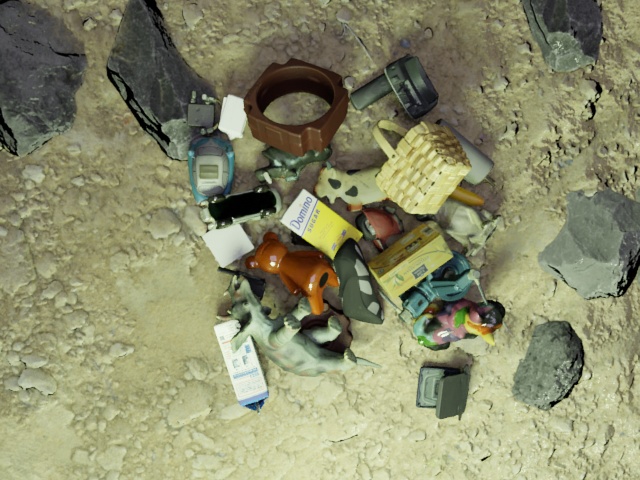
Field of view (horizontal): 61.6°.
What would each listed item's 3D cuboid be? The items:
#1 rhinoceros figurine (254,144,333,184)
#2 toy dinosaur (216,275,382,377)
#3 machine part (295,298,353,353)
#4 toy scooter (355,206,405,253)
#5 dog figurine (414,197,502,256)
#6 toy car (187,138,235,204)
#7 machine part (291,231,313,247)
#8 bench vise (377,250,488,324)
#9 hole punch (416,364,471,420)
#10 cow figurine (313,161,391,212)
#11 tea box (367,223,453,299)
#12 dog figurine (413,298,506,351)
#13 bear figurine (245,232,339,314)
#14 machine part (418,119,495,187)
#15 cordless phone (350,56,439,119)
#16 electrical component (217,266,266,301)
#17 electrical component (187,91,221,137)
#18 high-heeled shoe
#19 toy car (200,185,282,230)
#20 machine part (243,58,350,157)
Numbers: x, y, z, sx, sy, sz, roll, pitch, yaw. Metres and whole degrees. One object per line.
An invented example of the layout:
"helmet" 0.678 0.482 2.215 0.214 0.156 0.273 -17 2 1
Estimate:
"rhinoceros figurine" -0.066 -0.194 1.260 0.190 0.073 0.112 -23 103 -4
"toy dinosaur" -0.054 0.238 1.205 0.192 0.131 0.404 -32 120 30
"machine part" -0.008 0.230 1.297 0.179 0.056 0.179 -1 95 -6
"toy scooter" 0.175 -0.011 1.291 0.135 0.075 0.183 -29 99 -3
"dog figurine" 0.327 -0.062 1.305 0.191 0.172 0.121 40 105 24
"toy car" -0.252 -0.158 1.225 0.109 0.103 0.161 2 91 -5
"machine part" -0.003 -0.004 1.292 0.139 0.039 0.084 9 97 -8
"bench vise" 0.277 0.102 1.236 0.224 0.240 0.129 -33 93 -19
"hole punch" 0.304 0.372 1.332 0.116 0.092 0.142 5 90 -36
"cow figurine" 0.079 -0.133 1.268 0.195 0.085 0.127 -14 93 -8
"tea box" 0.202 0.046 1.220 0.170 0.098 0.068 -36 113 1
"dog figurine" 0.325 0.198 1.248 0.191 0.219 0.108 -29 93 -4
"bear figurine" -0.066 0.071 1.255 0.196 0.131 0.120 19 63 30
"machine part" 0.331 -0.211 1.293 0.243 0.079 0.079 38 89 -6
"cordless phone" 0.175 -0.338 1.278 0.184 0.089 0.146 -30 97 8
"electrical component" -0.187 0.100 1.260 0.119 0.075 0.047 15 92 -11
"electrical component" -0.269 -0.291 1.242 0.078 0.045 0.102 9 93 -8
"high-heeled shoe" 0.099 0.103 1.264 0.086 0.248 0.145 -1 64 30
"toy car" -0.179 -0.075 1.224 0.202 0.056 0.073 -16 86 -32
"machine part" -0.052 -0.294 1.196 0.201 0.087 0.201 24 66 15
